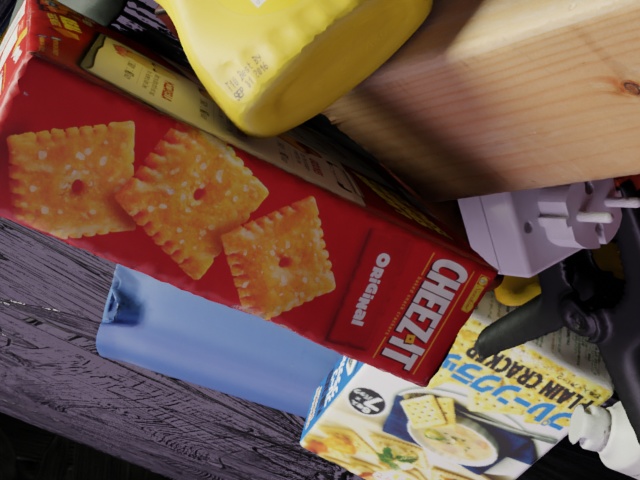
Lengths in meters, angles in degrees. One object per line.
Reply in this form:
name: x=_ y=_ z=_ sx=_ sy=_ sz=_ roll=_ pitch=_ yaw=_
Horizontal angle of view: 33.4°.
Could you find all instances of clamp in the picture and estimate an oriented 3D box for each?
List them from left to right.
clamp: x=0.151 y=0.037 z=0.609 sx=0.165 sy=0.036 sz=0.210 roll=31 pitch=141 yaw=41

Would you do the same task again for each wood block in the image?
wood block: x=0.100 y=-0.083 z=0.431 sx=0.090 sy=0.090 sz=0.207 roll=37 pitch=156 yaw=-28

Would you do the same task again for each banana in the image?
banana: x=0.168 y=0.031 z=0.661 sx=0.037 sy=0.069 sz=0.198 roll=-13 pitch=-162 yaw=-26

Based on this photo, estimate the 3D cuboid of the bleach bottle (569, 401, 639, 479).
bleach bottle: x=0.300 y=0.154 z=0.736 sx=0.250 sy=0.068 sz=0.103 roll=13 pitch=162 yaw=-3

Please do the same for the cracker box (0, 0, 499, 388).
cracker box: x=-0.048 y=-0.026 z=0.490 sx=0.213 sy=0.072 sz=0.164 roll=25 pitch=-168 yaw=-22

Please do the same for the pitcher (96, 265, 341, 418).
pitcher: x=-0.070 y=0.080 z=0.989 sx=0.243 sy=0.149 sz=0.145 roll=19 pitch=144 yaw=7

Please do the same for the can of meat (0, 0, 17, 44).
can of meat: x=-0.212 y=-0.139 z=0.655 sx=0.057 sy=0.084 sz=0.102 roll=30 pitch=159 yaw=-14

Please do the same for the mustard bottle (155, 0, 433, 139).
mustard bottle: x=-0.048 y=-0.137 z=0.437 sx=0.192 sy=0.096 sz=0.058 roll=50 pitch=177 yaw=19

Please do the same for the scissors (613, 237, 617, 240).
scissors: x=0.132 y=-0.055 z=0.567 sx=0.201 sy=0.016 sz=0.096 roll=37 pitch=155 yaw=-29

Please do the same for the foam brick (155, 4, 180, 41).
foam brick: x=-0.029 y=-0.122 z=0.502 sx=0.051 sy=0.078 sz=0.053 roll=6 pitch=151 yaw=44
